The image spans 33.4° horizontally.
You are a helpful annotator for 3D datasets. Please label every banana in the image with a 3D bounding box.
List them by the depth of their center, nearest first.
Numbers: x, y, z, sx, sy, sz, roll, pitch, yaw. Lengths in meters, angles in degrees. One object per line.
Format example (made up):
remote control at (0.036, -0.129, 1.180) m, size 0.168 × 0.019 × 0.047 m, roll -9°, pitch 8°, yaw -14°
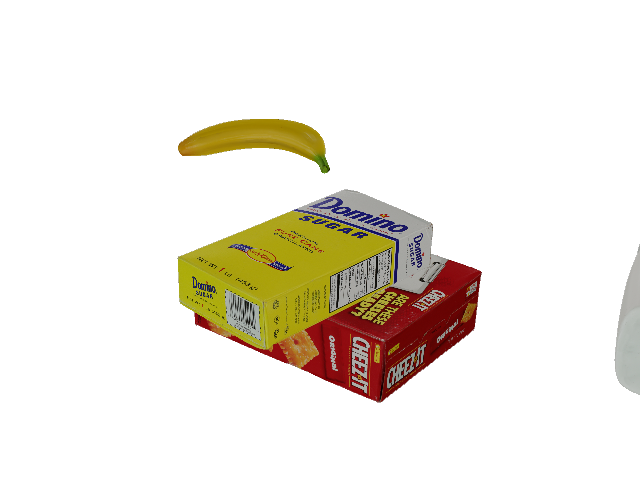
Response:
banana at (-0.076, -0.124, 1.319) m, size 0.198 × 0.037 × 0.069 m, roll 6°, pitch 39°, yaw 16°

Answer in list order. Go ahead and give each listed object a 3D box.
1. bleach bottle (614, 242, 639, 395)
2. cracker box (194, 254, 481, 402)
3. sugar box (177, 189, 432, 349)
bleach bottle at (0.267, 0.036, 0.745) m, size 0.103 × 0.068 × 0.250 m, roll 10°, pitch 20°, yaw 19°
cracker box at (0.014, 0.055, 0.985) m, size 0.214 × 0.072 × 0.163 m, roll 19°, pitch 31°, yaw 33°
sugar box at (-0.008, 0.015, 0.785) m, size 0.093 × 0.048 × 0.175 m, roll 25°, pitch 38°, yaw 38°
